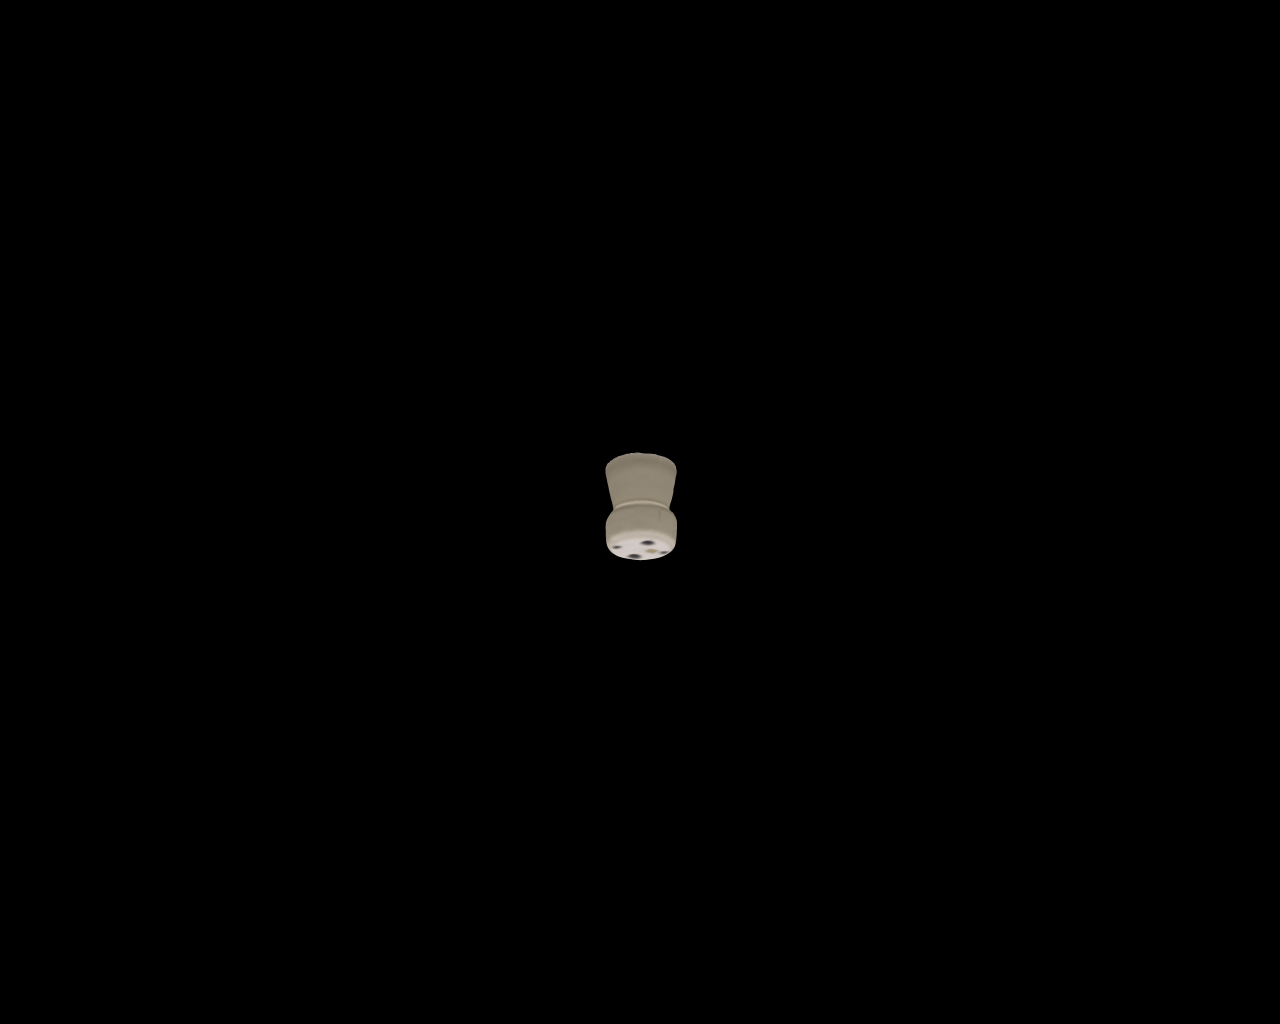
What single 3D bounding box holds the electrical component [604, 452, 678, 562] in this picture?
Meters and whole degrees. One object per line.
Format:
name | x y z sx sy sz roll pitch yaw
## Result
electrical component | 0.001 -0.003 0.650 0.045 0.055 0.044 0 -24 0
